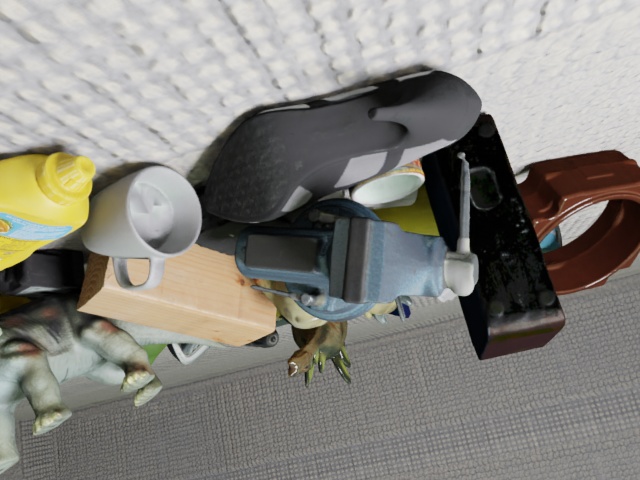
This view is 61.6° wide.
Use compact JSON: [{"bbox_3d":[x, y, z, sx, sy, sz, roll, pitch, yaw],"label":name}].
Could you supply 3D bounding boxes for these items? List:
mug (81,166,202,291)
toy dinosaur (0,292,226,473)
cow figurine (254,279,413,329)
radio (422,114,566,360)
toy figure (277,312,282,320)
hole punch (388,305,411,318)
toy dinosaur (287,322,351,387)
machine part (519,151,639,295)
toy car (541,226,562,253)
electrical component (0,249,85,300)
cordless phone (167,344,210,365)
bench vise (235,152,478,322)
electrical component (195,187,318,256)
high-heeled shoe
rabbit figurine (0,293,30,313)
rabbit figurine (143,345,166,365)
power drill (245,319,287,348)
[{"bbox_3d":[-0.175,-0.007,0.507,0.107,0.109,0.081,-8,175,38],"label":"mug"},{"bbox_3d":[-0.295,0.119,0.605,0.131,0.192,0.404,-42,166,25],"label":"toy dinosaur"},{"bbox_3d":[0.029,0.053,0.648,0.195,0.127,0.085,-16,159,-47],"label":"cow figurine"},{"bbox_3d":[0.166,-0.004,0.545,0.073,0.229,0.131,-15,159,5],"label":"radio"},{"bbox_3d":[-0.088,0.097,0.951,0.089,0.082,0.180,-14,161,12],"label":"toy figure"},{"bbox_3d":[0.112,0.084,0.966,0.142,0.092,0.115,18,180,27],"label":"hole punch"},{"bbox_3d":[-0.003,0.117,0.870,0.105,0.198,0.471,-5,-167,8],"label":"toy dinosaur"},{"bbox_3d":[0.350,-0.014,0.746,0.201,0.087,0.201,-10,135,-10],"label":"machine part"},{"bbox_3d":[0.311,-0.004,0.899,0.162,0.109,0.102,-11,142,35],"label":"toy car"},{"bbox_3d":[-0.320,0.044,0.652,0.075,0.048,0.119,-22,161,31],"label":"electrical component"},{"bbox_3d":[-0.177,0.114,0.866,0.146,0.089,0.184,-44,-179,-36],"label":"cordless phone"},{"bbox_3d":[0.050,0.018,0.514,0.224,0.129,0.240,-9,171,26],"label":"bench vise"},{"bbox_3d":[-0.072,-0.031,0.573,0.134,0.058,0.115,-19,164,22],"label":"electrical component"},{"bbox_3d":[0.013,-0.079,0.475,0.249,0.086,0.145,-16,-179,40],"label":"high-heeled shoe"},{"bbox_3d":[-0.433,0.096,0.684,0.173,0.122,0.162,-19,160,-32],"label":"rabbit figurine"},{"bbox_3d":[-0.305,0.114,0.792,0.170,0.121,0.159,18,145,-34],"label":"rabbit figurine"},{"bbox_3d":[-0.091,0.170,1.096,0.207,0.086,0.232,-13,-170,-40],"label":"power drill"}]
